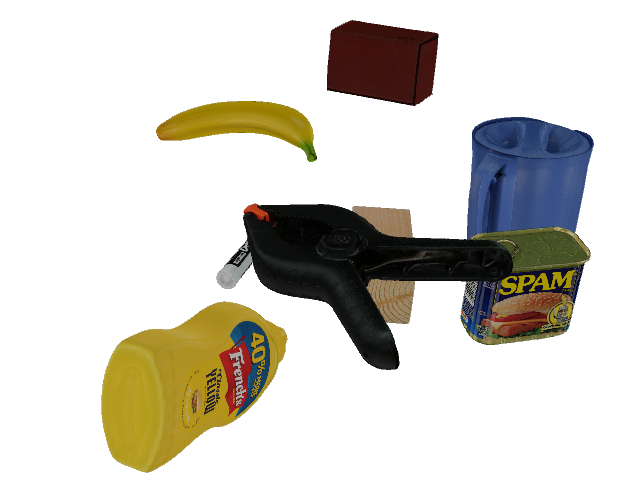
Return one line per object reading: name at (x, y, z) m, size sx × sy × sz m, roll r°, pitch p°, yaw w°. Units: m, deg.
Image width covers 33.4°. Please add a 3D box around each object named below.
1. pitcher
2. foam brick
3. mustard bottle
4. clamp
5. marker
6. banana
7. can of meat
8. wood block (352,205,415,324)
pitcher at (0.224, -0.009, 1.223) m, size 0.149 × 0.243 × 0.145 m, roll -1°, pitch 25°, yaw -6°
foam brick at (0.050, -0.145, 0.866) m, size 0.078 × 0.051 × 0.052 m, roll 13°, pitch 24°, yaw 19°
mustard bottle at (-0.083, 0.098, 0.813) m, size 0.058 × 0.096 × 0.191 m, roll 12°, pitch 17°, yaw 28°
clamp at (0.013, 0.020, 0.629) m, size 0.172 × 0.039 × 0.120 m, roll 13°, pitch 31°, yaw 32°
marker at (-0.066, 0.009, 1.009) m, size 0.020 × 0.020 × 0.121 m, roll 0°, pitch 26°, yaw 21°
banana at (-0.089, -0.133, 1.222) m, size 0.198 × 0.037 × 0.069 m, roll 8°, pitch 42°, yaw 18°
can of meat at (0.176, 0.040, 0.935) m, size 0.102 × 0.084 × 0.057 m, roll -5°, pitch 34°, yaw -14°
wood block at (0.087, 0.032, 1.558) m, size 0.091 × 0.090 × 0.206 m, roll 4°, pitch 25°, yaw 0°
